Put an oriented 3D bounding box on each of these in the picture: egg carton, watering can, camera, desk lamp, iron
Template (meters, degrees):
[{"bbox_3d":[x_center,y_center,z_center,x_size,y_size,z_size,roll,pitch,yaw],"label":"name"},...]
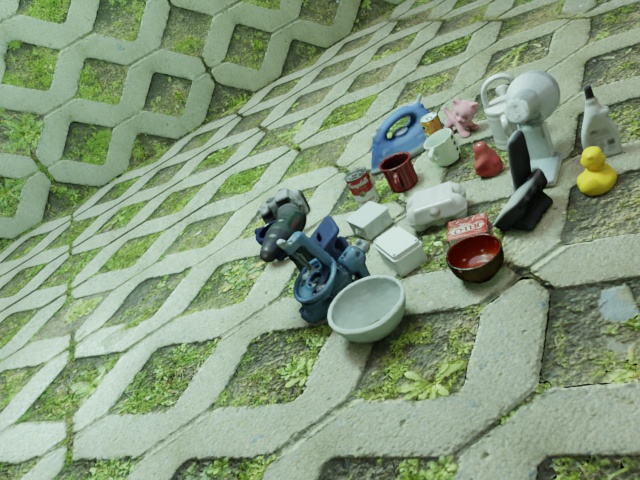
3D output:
[{"bbox_3d":[0.277,-0.079,1.366,0.150,0.069,0.107,-18,31,21],"label":"egg carton"},{"bbox_3d":[0.474,-0.340,1.477,0.101,0.194,0.172,-26,29,7],"label":"watering can"},{"bbox_3d":[-0.110,-0.083,1.692,0.143,0.101,0.136,-24,29,10],"label":"camera"},{"bbox_3d":[0.487,-0.259,1.314,0.117,0.214,0.203,-6,36,36],"label":"desk lamp"},{"bbox_3d":[0.235,-0.319,1.716,0.258,0.142,0.118,-34,29,-9],"label":"iron"}]

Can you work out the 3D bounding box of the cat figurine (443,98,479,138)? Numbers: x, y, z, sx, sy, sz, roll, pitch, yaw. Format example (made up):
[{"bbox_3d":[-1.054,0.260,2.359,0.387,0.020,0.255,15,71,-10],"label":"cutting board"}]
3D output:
[{"bbox_3d":[0.406,-0.364,1.658,0.067,0.118,0.127,-39,30,-16],"label":"cat figurine"}]

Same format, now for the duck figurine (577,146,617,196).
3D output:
[{"bbox_3d":[0.572,-0.151,1.197,0.077,0.086,0.105,-4,37,38],"label":"duck figurine"}]

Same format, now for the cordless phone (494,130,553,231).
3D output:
[{"bbox_3d":[0.406,-0.123,1.198,0.093,0.185,0.148,3,42,45],"label":"cordless phone"}]

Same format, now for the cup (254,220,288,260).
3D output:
[{"bbox_3d":[-0.126,0.006,1.569,0.117,0.095,0.092,4,43,46],"label":"cup"}]

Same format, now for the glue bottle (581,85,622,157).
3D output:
[{"bbox_3d":[0.604,-0.260,1.251,0.078,0.173,0.037,-13,32,27],"label":"glue bottle"}]

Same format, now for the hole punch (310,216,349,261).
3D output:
[{"bbox_3d":[0.013,0.005,1.448,0.101,0.091,0.108,-30,28,-1],"label":"hole punch"}]

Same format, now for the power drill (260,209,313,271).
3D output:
[{"bbox_3d":[-0.057,0.039,1.332,0.075,0.209,0.229,-18,31,21],"label":"power drill"}]

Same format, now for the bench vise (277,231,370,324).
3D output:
[{"bbox_3d":[0.004,0.048,1.251,0.121,0.220,0.208,8,46,48],"label":"bench vise"}]

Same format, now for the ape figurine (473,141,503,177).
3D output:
[{"bbox_3d":[0.410,-0.205,1.426,0.078,0.092,0.076,-38,30,-16],"label":"ape figurine"}]

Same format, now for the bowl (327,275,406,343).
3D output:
[{"bbox_3d":[0.103,0.151,1.149,0.167,0.075,0.167,-22,29,13],"label":"bowl"}]
